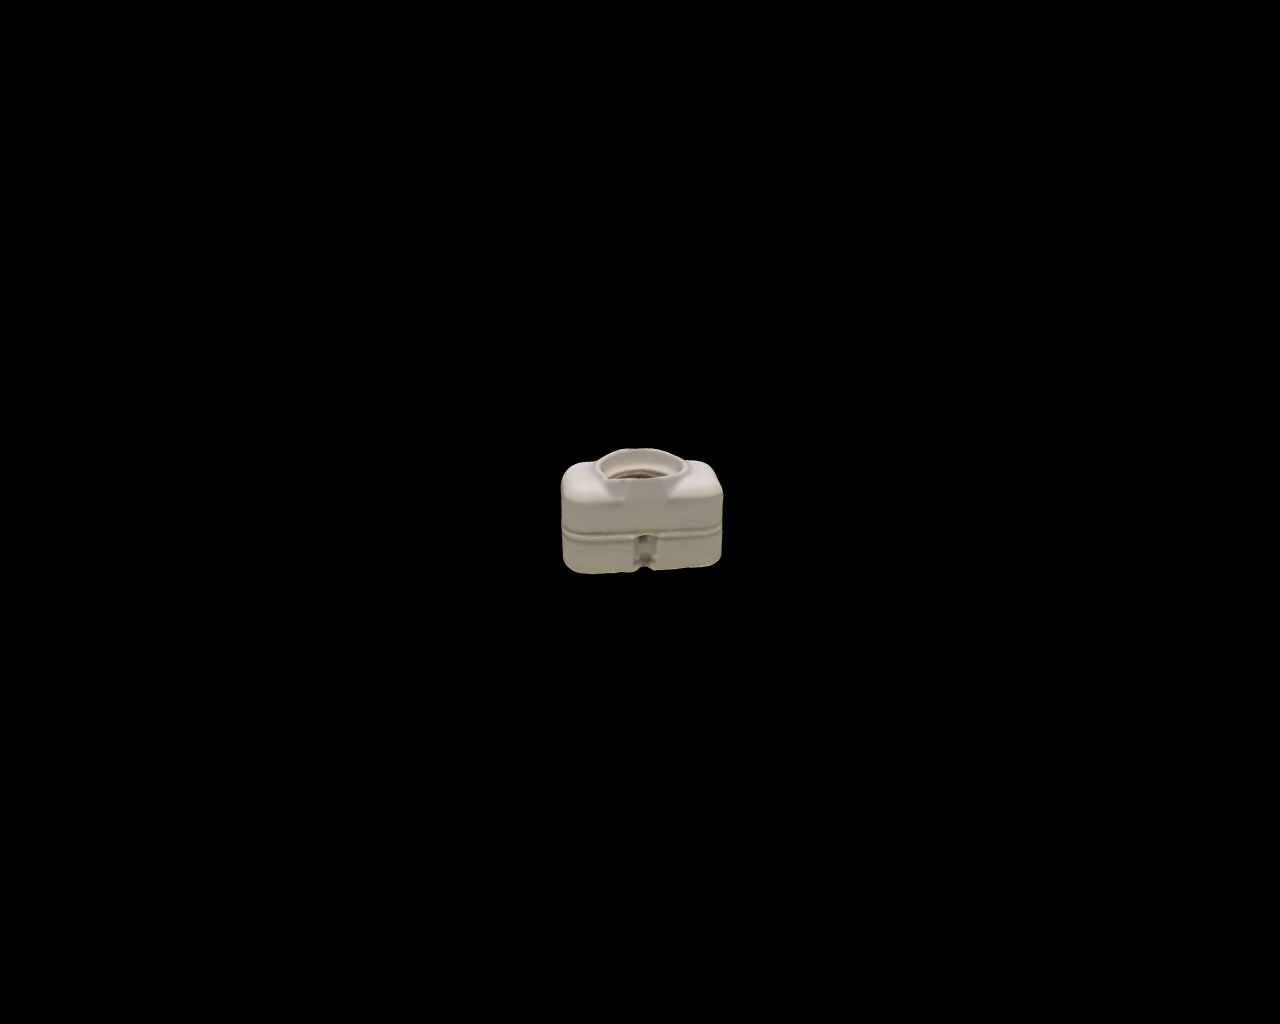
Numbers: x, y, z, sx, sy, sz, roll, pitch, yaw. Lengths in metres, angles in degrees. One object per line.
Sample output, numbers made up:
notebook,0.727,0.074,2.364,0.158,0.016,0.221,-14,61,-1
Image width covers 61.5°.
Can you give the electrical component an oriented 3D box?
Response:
electrical component,0.001,-0.003,0.650,0.095,0.059,0.054,-2,24,-5
